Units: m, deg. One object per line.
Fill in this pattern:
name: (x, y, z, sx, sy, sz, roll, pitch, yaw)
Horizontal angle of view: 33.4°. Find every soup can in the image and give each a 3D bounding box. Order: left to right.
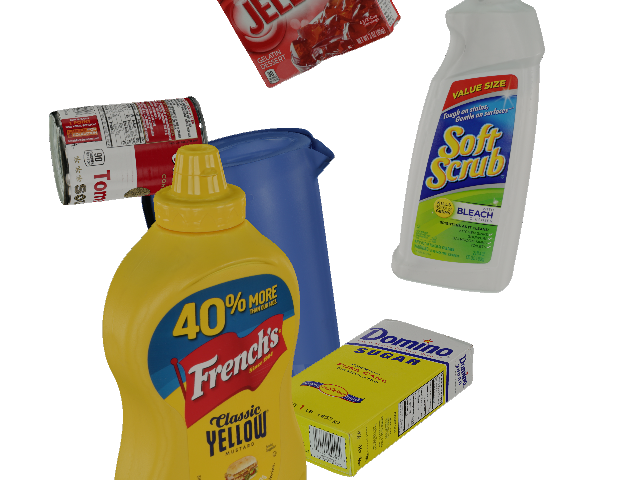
soup can: (-0.136, -0.064, 0.758, 0.102, 0.068, 0.069, -8, 3, -19)

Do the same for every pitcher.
pitcher: (-0.062, 0.023, 1.010, 0.144, 0.243, 0.149, -21, 21, -31)

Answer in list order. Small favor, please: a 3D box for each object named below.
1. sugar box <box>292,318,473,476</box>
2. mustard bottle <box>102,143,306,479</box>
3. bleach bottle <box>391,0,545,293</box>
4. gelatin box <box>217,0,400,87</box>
sugar box: (0.040, 0.121, 0.866, 0.093, 0.048, 0.175, 15, 30, 35)
mustard bottle: (-0.053, 0.050, 0.497, 0.096, 0.192, 0.058, -14, 22, -34)
bleach bottle: (0.116, -0.087, 0.834, 0.103, 0.251, 0.068, 9, 23, 15)
gelatin box: (-0.010, -0.138, 0.614, 0.089, 0.073, 0.030, -19, 23, 28)
